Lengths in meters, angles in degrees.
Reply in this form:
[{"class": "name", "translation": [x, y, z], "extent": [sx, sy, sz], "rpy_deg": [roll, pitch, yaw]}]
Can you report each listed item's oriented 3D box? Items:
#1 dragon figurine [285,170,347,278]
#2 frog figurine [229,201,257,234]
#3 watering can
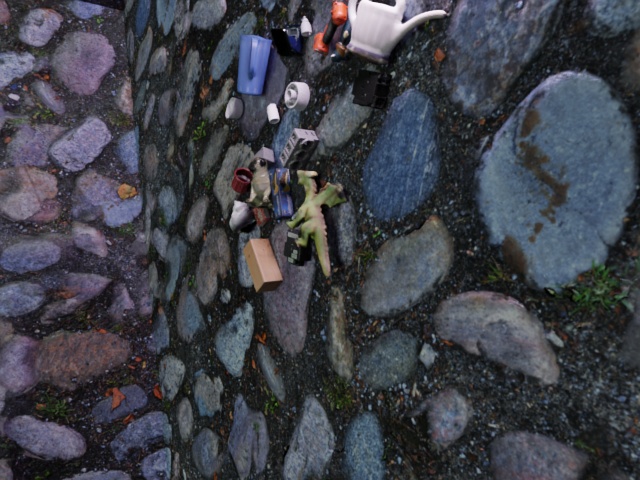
[{"class": "dragon figurine", "translation": [0.006, -0.091, 1.817], "extent": [0.238, 0.122, 0.418], "rpy_deg": [-54, 50, 28]}, {"class": "frog figurine", "translation": [-0.358, -0.113, 2.293], "extent": [0.161, 0.124, 0.134], "rpy_deg": [58, 154, 20]}, {"class": "watering can", "translation": [0.202, -0.635, 1.547], "extent": [0.352, 0.105, 0.220], "rpy_deg": [37, 123, 34]}]
